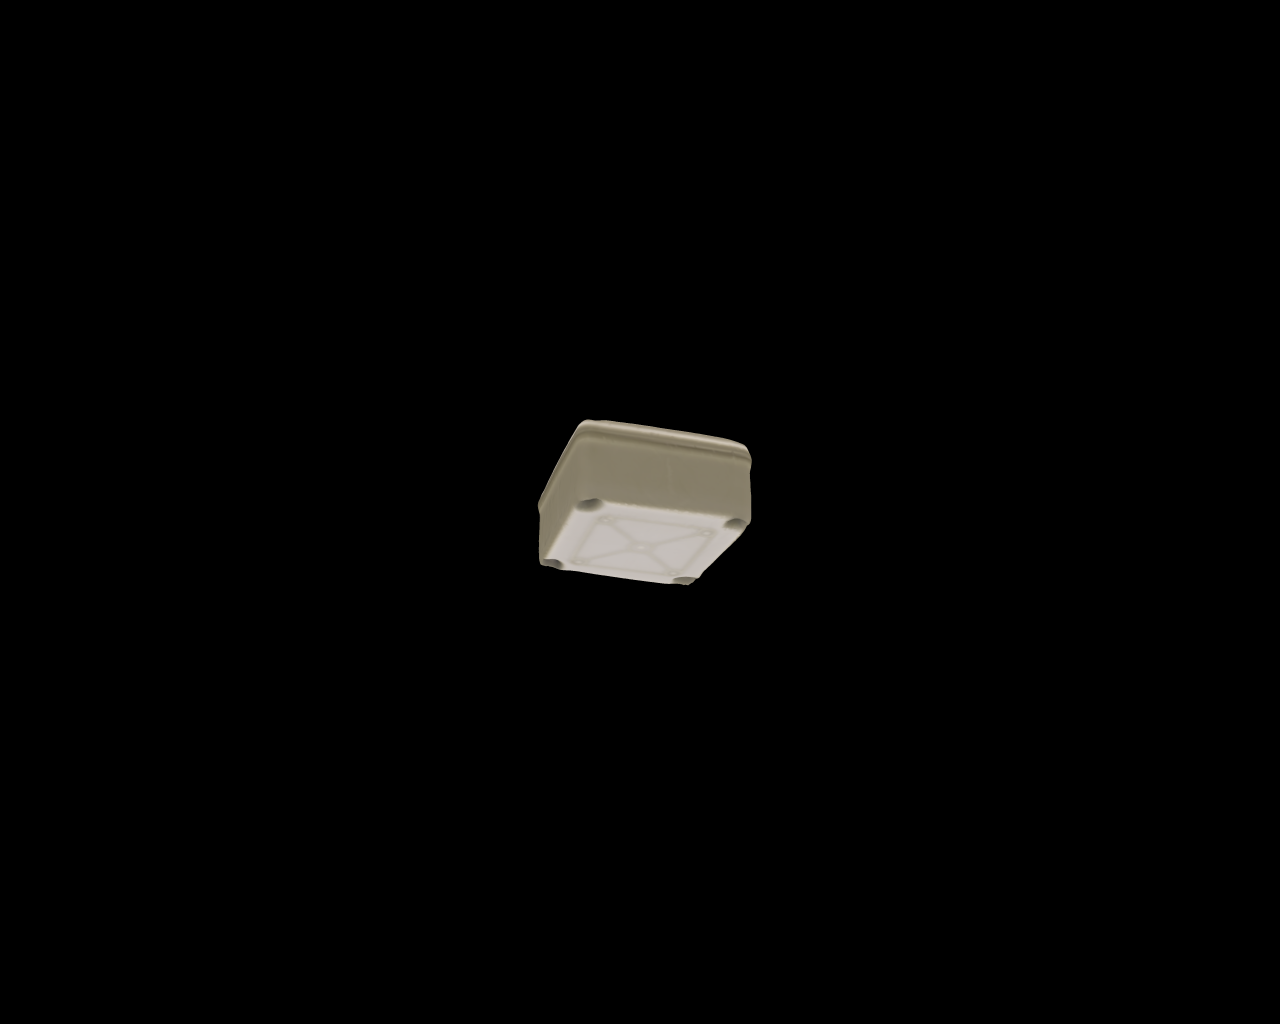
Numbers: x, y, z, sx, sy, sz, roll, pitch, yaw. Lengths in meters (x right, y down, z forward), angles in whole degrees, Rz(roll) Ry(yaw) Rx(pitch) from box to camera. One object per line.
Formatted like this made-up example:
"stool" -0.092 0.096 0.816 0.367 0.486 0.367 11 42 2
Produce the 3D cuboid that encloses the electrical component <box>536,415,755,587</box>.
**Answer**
"electrical component" 0.001 -0.003 0.650 0.109 0.056 0.108 8 -28 -16
